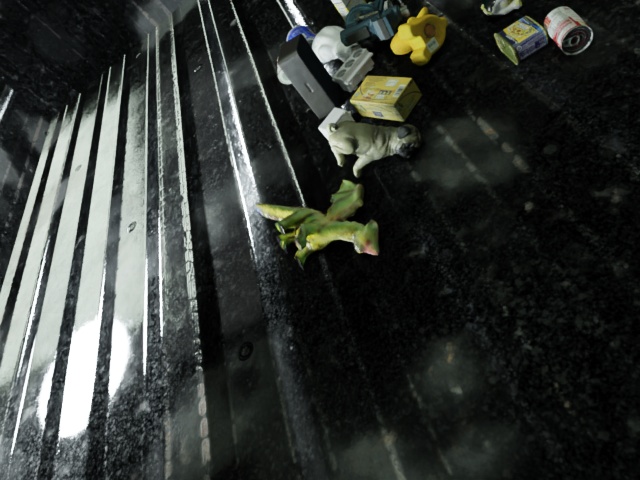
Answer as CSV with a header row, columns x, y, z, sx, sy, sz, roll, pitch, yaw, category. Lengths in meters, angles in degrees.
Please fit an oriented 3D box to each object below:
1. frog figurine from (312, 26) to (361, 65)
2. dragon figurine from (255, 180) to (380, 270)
x,y,z,sx,sy,sz,roll,pitch,yaw,category
0.052,-0.623,1.650,0.138,0.120,0.161,-31,27,-12,frog figurine
0.004,-0.064,1.273,0.244,0.119,0.417,-33,41,-11,dragon figurine
